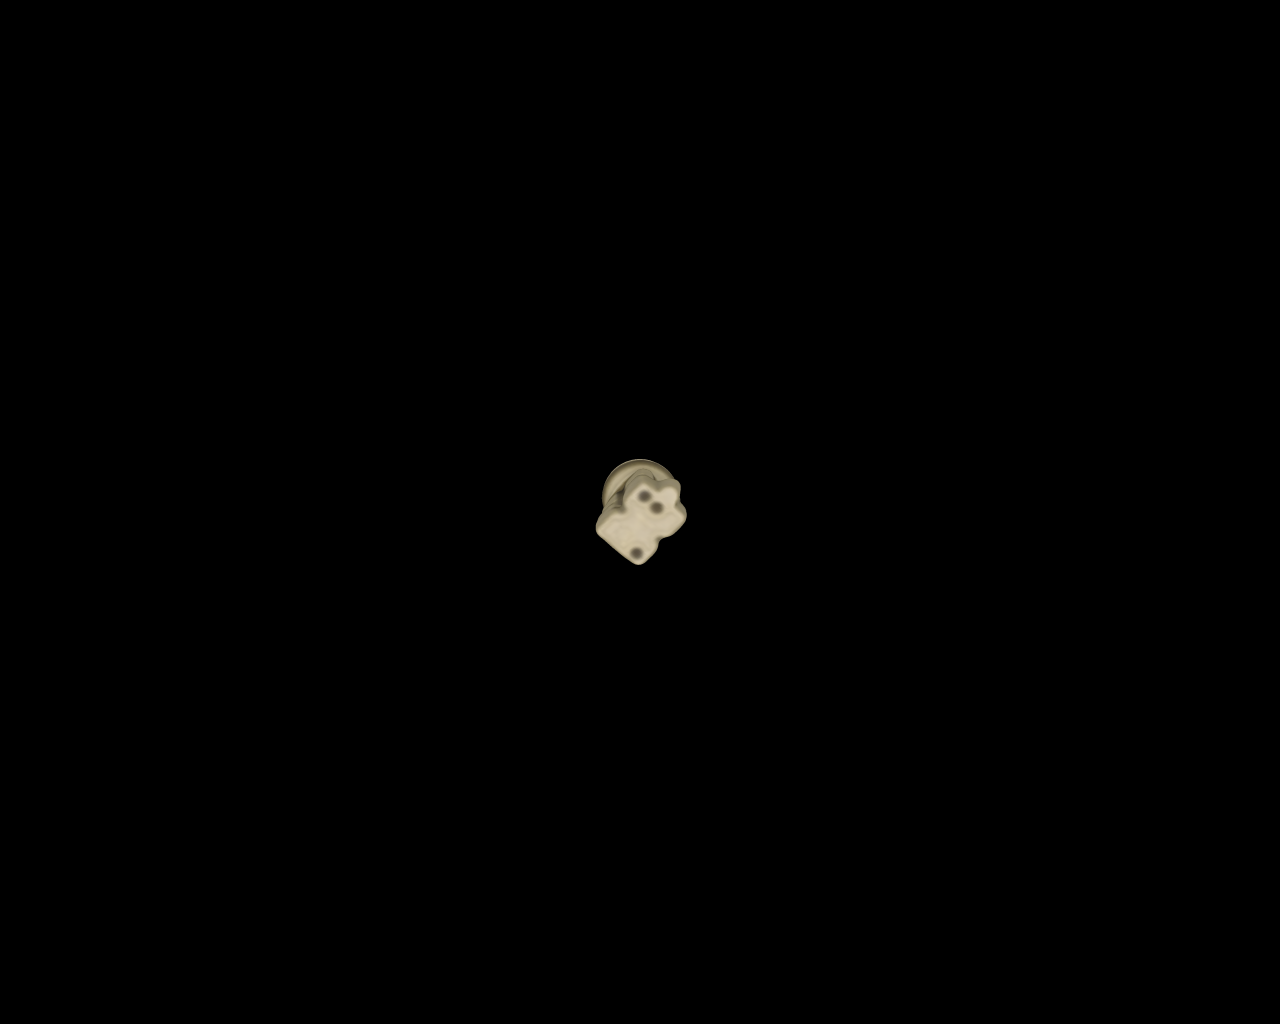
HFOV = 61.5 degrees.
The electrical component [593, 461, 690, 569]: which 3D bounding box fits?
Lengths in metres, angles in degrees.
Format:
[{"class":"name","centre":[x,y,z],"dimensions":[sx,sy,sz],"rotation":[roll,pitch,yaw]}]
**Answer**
[{"class":"electrical component","centre":[0.001,-0.003,0.650],"dimensions":[0.048,0.066,0.055],"rotation":[41,16,-14]}]
